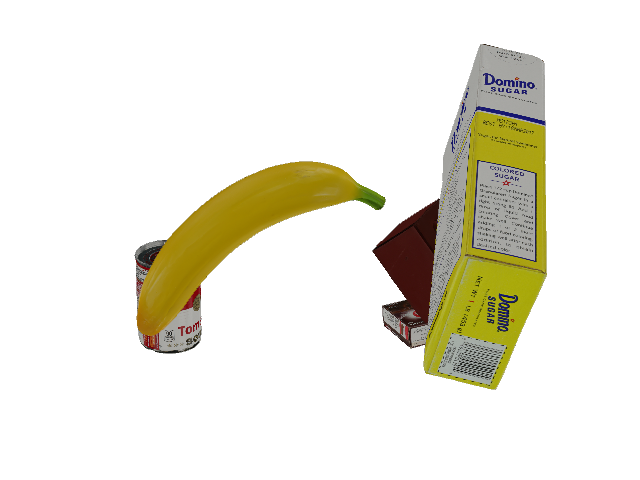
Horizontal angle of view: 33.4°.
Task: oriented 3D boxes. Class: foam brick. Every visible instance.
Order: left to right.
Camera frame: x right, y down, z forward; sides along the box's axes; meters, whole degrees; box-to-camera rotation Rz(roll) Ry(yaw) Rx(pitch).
[{"bbox_3d":[0.091,0.017,0.872,0.051,0.078,0.052,-33,6,39],"label":"foam brick"}]

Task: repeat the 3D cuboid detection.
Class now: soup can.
[{"bbox_3d":[-0.159,0.059,1.121,0.068,0.102,0.068,2,24,-1],"label":"soup can"}]

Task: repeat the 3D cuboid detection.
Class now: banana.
[{"bbox_3d":[-0.055,-0.003,0.734,0.198,0.069,0.037,-28,17,7],"label":"banana"}]

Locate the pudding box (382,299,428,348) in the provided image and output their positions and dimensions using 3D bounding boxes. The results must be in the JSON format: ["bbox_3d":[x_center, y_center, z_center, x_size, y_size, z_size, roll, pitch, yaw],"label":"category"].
[{"bbox_3d":[0.159,0.113,1.553,0.113,0.039,0.090,-14,21,-19],"label":"pudding box"}]

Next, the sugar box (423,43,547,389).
[{"bbox_3d":[0.091,-0.018,0.577,0.048,0.176,0.093,14,-44,1],"label":"sugar box"}]
